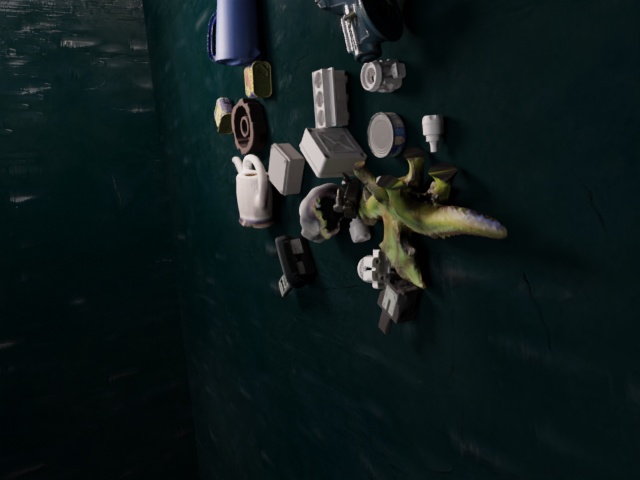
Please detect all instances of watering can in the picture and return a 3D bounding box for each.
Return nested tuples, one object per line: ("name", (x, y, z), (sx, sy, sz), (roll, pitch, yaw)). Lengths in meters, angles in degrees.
("watering can", (-0.214, -0.156, 1.604), (0.350, 0.104, 0.222), (-151, 57, -66))

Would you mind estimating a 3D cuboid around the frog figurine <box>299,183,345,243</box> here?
("frog figurine", (0.004, -0.060, 1.192), (0.139, 0.122, 0.159), (-67, 15, -11))

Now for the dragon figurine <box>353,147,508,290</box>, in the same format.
("dragon figurine", (0.172, -0.020, 0.922), (0.417, 0.123, 0.237), (49, 155, 50))
